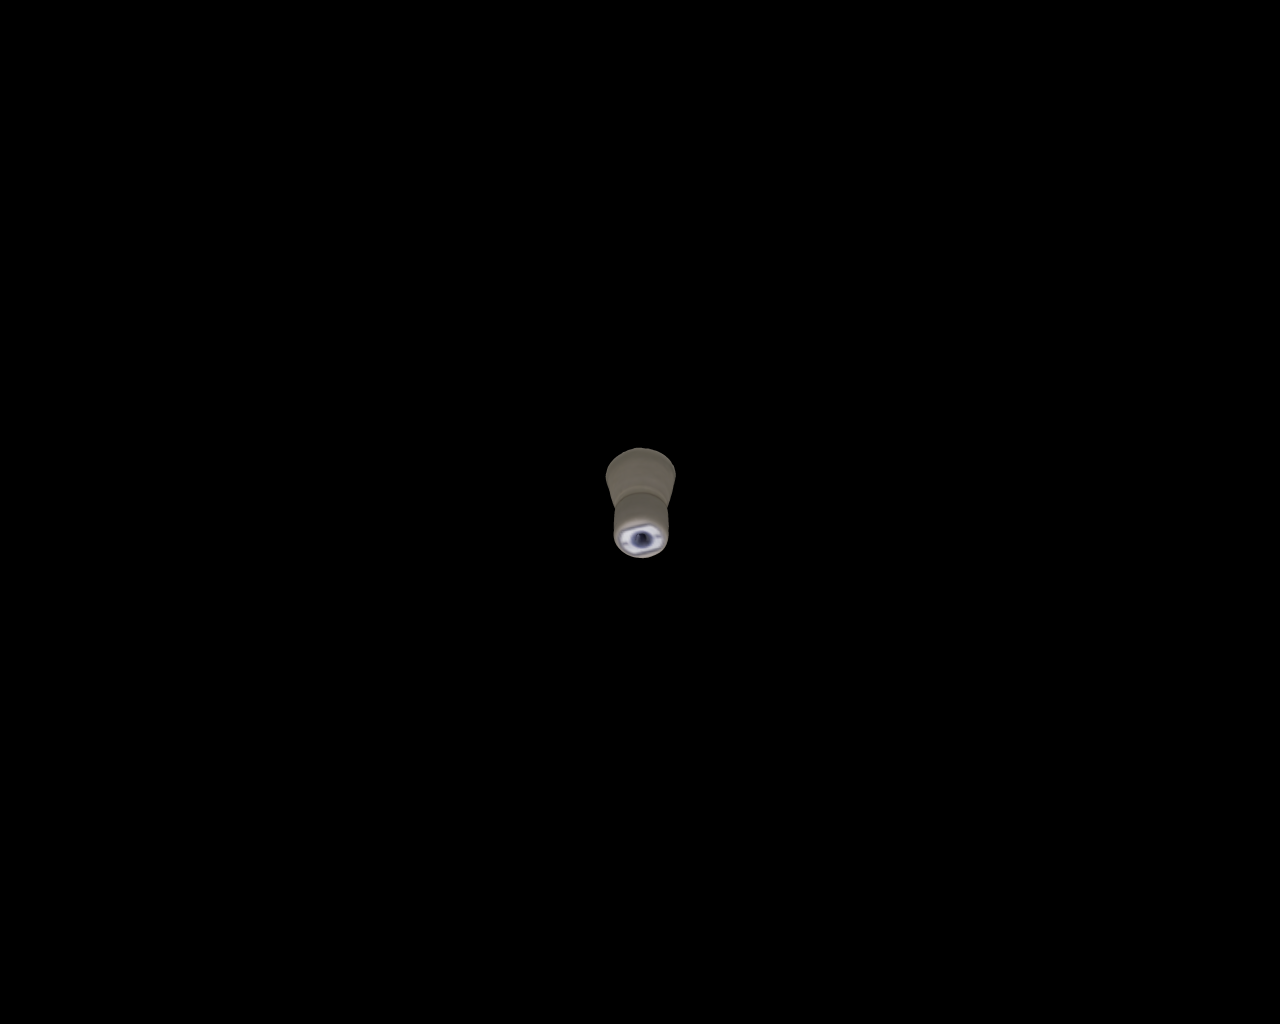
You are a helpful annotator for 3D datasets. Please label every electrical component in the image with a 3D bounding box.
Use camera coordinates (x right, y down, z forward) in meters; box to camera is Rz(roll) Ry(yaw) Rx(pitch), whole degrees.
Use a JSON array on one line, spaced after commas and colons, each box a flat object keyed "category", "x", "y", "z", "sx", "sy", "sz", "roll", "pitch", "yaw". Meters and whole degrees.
[{"category": "electrical component", "x": 0.001, "y": -0.003, "z": 0.650, "sx": 0.044, "sy": 0.044, "sz": 0.065, "roll": 0, "pitch": 41, "yaw": 0}]
